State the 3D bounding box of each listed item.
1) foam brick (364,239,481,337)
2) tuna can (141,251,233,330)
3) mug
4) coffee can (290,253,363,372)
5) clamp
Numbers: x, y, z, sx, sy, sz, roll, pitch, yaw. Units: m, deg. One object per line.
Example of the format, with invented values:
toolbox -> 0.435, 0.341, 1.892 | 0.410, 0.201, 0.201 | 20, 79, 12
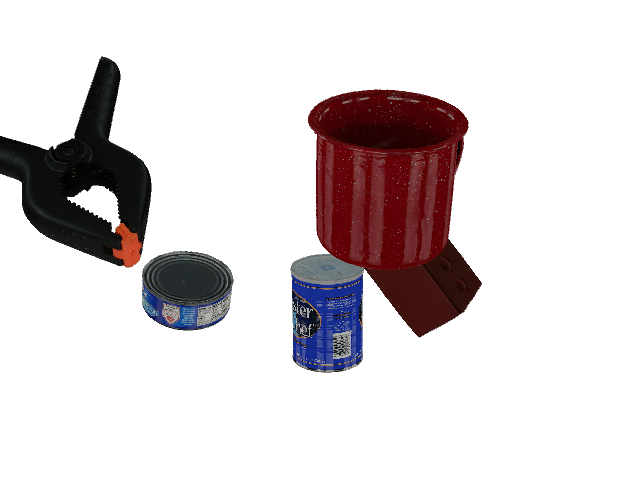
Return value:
foam brick -> 0.085, 0.029, 0.879 | 0.051, 0.078, 0.052 | -34, 7, 37
tuna can -> -0.127, 0.047, 1.013 | 0.086, 0.034, 0.086 | 6, 33, -4
mug -> 0.046, -0.040, 0.646 | 0.093, 0.081, 0.117 | 24, 37, 35
coffee can -> 0.010, 0.102, 1.513 | 0.103, 0.140, 0.103 | -1, 20, 0
clamp -> -0.182, -0.062, 0.804 | 0.164, 0.036, 0.210 | -32, 56, -27
